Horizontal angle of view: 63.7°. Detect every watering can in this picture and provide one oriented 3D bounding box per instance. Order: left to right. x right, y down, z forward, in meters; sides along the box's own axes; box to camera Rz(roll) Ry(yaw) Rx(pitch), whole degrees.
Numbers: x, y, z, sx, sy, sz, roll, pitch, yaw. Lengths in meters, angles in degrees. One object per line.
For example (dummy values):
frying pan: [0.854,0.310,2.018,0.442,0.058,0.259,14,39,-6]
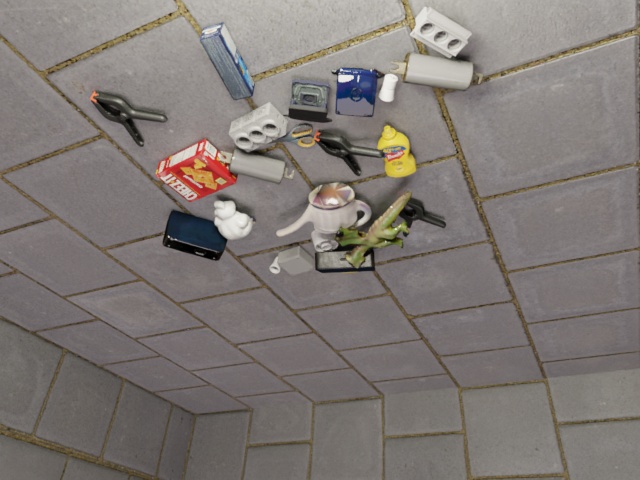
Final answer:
watering can: [0.005,-0.089,1.776,0.347,0.106,0.219,-8,143,2]

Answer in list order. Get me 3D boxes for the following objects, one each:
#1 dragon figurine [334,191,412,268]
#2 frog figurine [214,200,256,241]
dragon figurine: [0.170,-0.028,1.781,0.243,0.125,0.400,-13,147,-13]
frog figurine: [-0.316,-0.072,1.836,0.138,0.124,0.157,11,160,23]
